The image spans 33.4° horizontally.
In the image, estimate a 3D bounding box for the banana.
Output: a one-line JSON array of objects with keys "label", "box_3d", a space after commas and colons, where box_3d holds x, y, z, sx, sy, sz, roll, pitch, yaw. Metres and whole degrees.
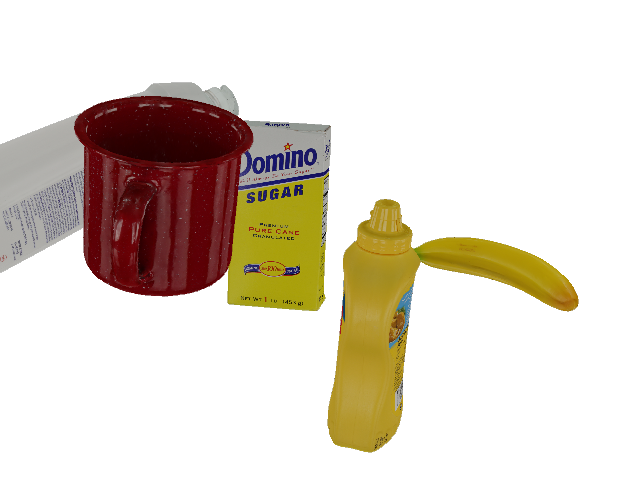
[{"label": "banana", "box_3d": [0.174, 0.030, 1.060, 0.198, 0.037, 0.069, 14, 40, 35]}]

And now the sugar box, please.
[{"label": "sugar box", "box_3d": [-0.040, -0.024, 1.025, 0.093, 0.176, 0.048, 3, 15, 8]}]

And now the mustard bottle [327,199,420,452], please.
[{"label": "mustard bottle", "box_3d": [0.043, 0.060, 0.822, 0.058, 0.192, 0.096, 11, 25, 13]}]

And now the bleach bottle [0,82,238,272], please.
[{"label": "bleach bottle", "box_3d": [-0.177, -0.057, 0.841, 0.250, 0.068, 0.103, -28, -27, -23]}]

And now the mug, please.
[{"label": "mug", "box_3d": [-0.087, -0.018, 0.564, 0.093, 0.081, 0.117, 8, 28, 1]}]
